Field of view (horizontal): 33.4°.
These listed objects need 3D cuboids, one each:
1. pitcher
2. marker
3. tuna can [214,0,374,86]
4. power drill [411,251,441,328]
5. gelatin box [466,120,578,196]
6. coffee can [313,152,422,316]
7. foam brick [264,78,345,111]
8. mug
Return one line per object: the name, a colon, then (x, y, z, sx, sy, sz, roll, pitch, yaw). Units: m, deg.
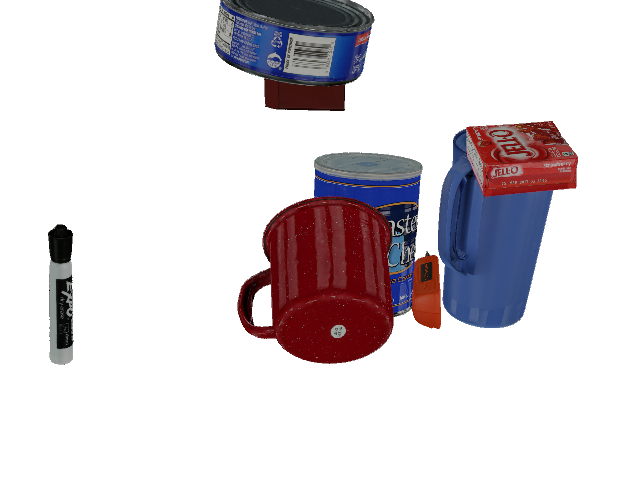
pitcher: (0.213, -0.012, 1.347, 0.149, 0.243, 0.145, 4, 26, -1)
marker: (-0.206, 0.043, 0.848, 0.020, 0.121, 0.020, 5, 26, -3)
tuna can: (-0.015, -0.115, 0.591, 0.086, 0.034, 0.086, 9, 25, -4)
power drill: (0.045, 0.066, 1.237, 0.188, 0.057, 0.184, 0, 27, 6)
gelatin box: (0.159, -0.067, 0.853, 0.073, 0.030, 0.089, -4, 25, 0)
coffee can: (0.042, -0.007, 1.027, 0.103, 0.140, 0.103, 2, 15, -1)
foam brick: (-0.017, -0.166, 1.146, 0.078, 0.051, 0.053, -1, 12, -19)
mug: (-0.004, 0.034, 0.735, 0.117, 0.081, 0.093, -17, -42, 15)
